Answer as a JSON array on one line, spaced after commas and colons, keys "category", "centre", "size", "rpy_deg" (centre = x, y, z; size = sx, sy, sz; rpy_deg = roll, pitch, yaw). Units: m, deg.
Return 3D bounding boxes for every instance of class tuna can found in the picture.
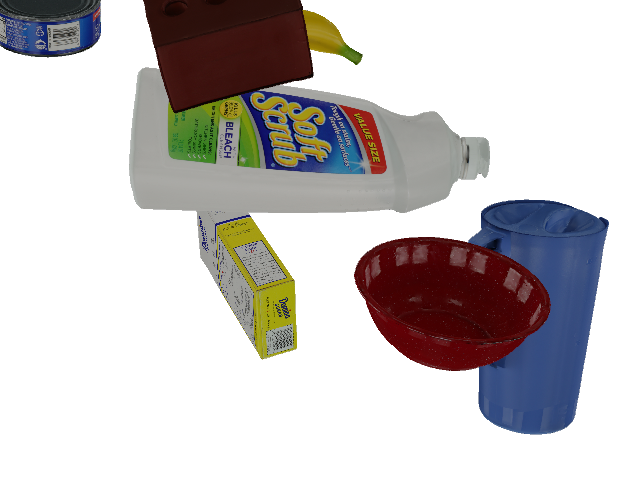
[{"category": "tuna can", "centre": [-0.214, -0.176, 0.834], "size": [0.086, 0.034, 0.086], "rpy_deg": [4, 35, -3]}]

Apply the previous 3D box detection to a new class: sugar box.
[{"category": "sugar box", "centre": [-0.076, 0.028, 1.080], "size": [0.048, 0.093, 0.176], "rpy_deg": [-14, 41, -17]}]

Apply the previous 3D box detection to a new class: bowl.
[{"category": "bowl", "centre": [0.105, 0.059, 0.882], "size": [0.162, 0.055, 0.162], "rpy_deg": [6, 28, -3]}]

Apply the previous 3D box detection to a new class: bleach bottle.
[{"category": "bleach bottle", "centre": [-0.006, -0.069, 0.767], "size": [0.251, 0.102, 0.068], "rpy_deg": [1, -27, -1]}]

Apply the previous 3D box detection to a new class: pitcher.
[{"category": "pitcher", "centre": [0.225, 0.085, 1.161], "size": [0.149, 0.243, 0.145], "rpy_deg": [5, 19, 11]}]

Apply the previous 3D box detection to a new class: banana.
[{"category": "banana", "centre": [-0.031, -0.184, 0.983], "size": [0.070, 0.037, 0.197], "rpy_deg": [38, 32, 20]}]

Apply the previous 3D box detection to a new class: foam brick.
[{"category": "foam brick", "centre": [-0.048, -0.110, 0.553], "size": [0.078, 0.053, 0.051], "rpy_deg": [-16, -33, -1]}]
